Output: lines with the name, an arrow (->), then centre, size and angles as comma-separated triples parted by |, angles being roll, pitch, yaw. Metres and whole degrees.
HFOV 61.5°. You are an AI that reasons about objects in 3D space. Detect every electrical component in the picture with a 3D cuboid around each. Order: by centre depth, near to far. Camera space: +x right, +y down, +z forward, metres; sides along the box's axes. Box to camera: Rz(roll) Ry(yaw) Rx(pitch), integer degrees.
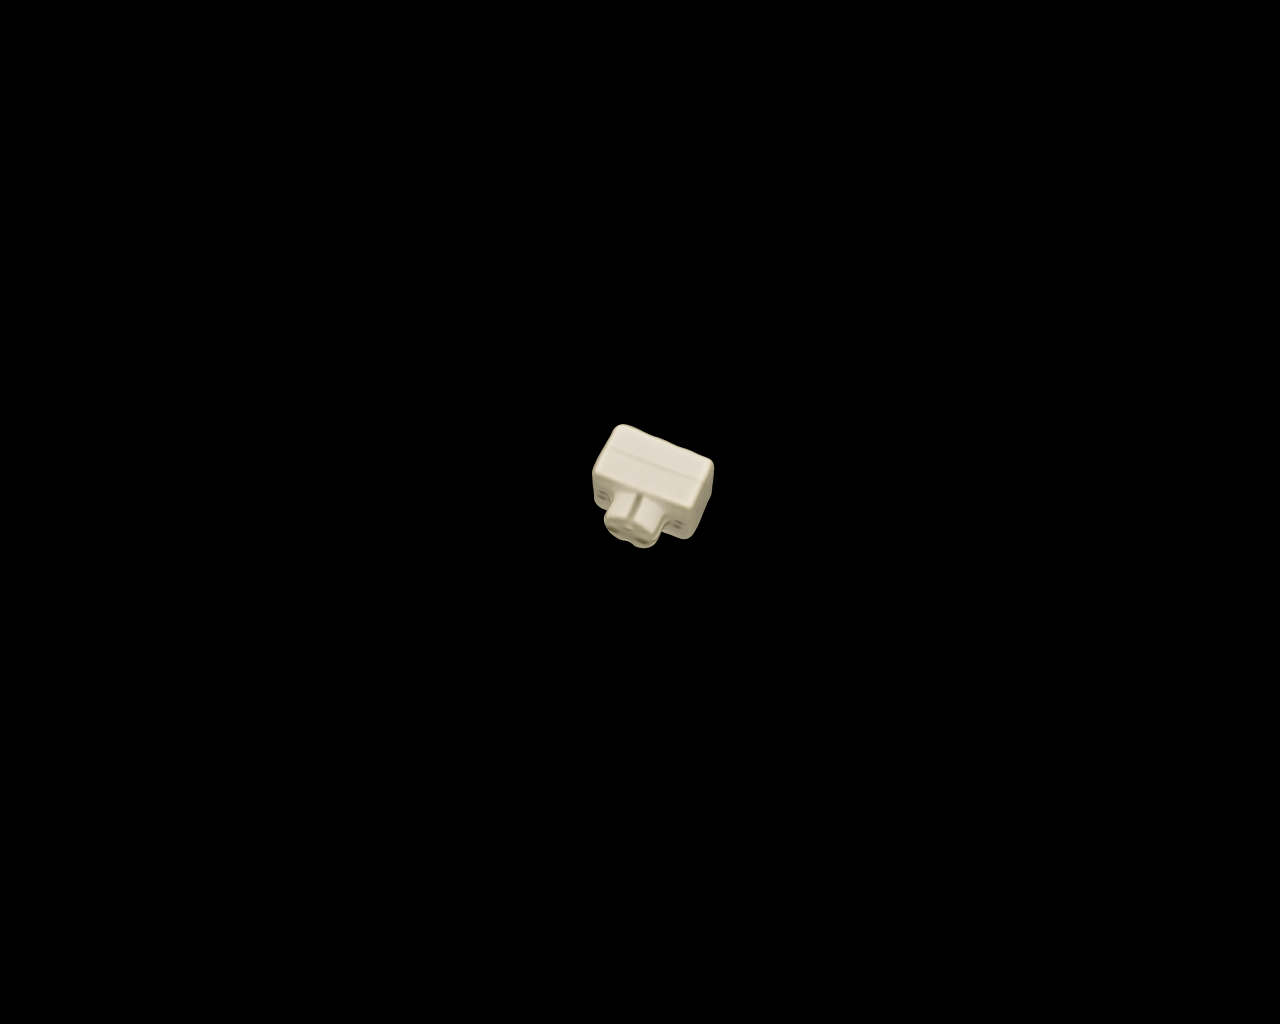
electrical component -> 0.001, -0.003, 0.650 | 0.066, 0.077, 0.047 | 22, -25, 10
